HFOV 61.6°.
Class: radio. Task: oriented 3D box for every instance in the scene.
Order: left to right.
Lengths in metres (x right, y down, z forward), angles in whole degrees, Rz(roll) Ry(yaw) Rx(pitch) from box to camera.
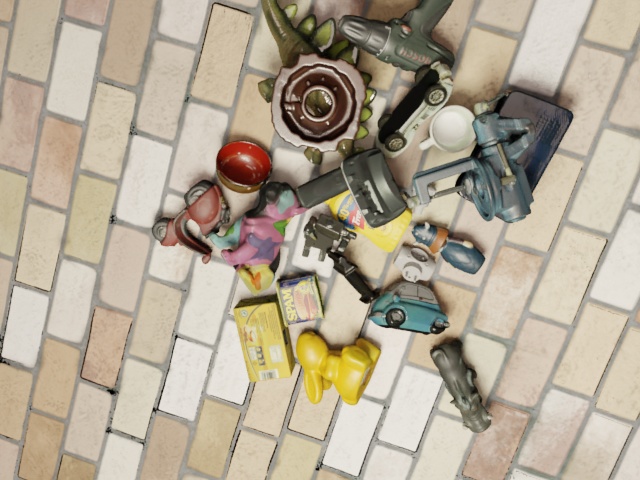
[{"bbox_3d":[0.361,-0.159,1.021,0.131,0.073,0.229,26,101,3],"label":"radio"}]

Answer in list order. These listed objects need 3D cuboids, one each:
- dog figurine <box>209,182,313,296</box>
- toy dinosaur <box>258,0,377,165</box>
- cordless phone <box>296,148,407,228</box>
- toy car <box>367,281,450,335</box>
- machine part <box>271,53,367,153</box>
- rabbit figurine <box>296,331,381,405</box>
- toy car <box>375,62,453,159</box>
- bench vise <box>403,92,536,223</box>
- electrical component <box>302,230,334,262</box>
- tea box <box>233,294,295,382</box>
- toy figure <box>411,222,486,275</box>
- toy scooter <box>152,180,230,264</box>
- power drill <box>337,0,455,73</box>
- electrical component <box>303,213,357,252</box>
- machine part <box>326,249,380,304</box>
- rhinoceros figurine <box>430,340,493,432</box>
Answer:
[{"bbox_3d":[-0.097,-0.014,1.086,0.219,0.109,0.191,-36,125,-4],"label":"dog figurine"},{"bbox_3d":[-0.014,-0.310,1.027,0.198,0.105,0.471,-34,103,6],"label":"toy dinosaur"},{"bbox_3d":[0.058,-0.078,1.012,0.184,0.089,0.146,-24,94,7],"label":"cordless phone"},{"bbox_3d":[0.182,0.134,1.086,0.162,0.109,0.103,8,79,-3],"label":"toy car"},{"bbox_3d":[-0.003,-0.244,0.962,0.179,0.056,0.179,0,105,-1],"label":"machine part"},{"bbox_3d":[0.024,0.261,1.138,0.173,0.122,0.162,26,113,16],"label":"rabbit figurine"},{"bbox_3d":[0.173,-0.239,0.999,0.056,0.073,0.201,16,132,-32],"label":"toy car"},{"bbox_3d":[0.262,-0.122,0.942,0.241,0.129,0.223,-18,101,3],"label":"bench vise"},{"bbox_3d":[-0.002,-0.003,1.120,0.063,0.021,0.094,16,103,4],"label":"electrical component"},{"bbox_3d":[-0.118,0.209,1.152,0.098,0.068,0.169,-8,99,8],"label":"tea box"},{"bbox_3d":[0.253,0.013,1.075,0.154,0.058,0.064,33,97,5],"label":"toy figure"},{"bbox_3d":[-0.251,-0.028,1.121,0.184,0.075,0.135,-41,93,16],"label":"toy scooter"},{"bbox_3d":[0.167,-0.412,0.964,0.232,0.086,0.207,25,92,-22],"label":"power drill"},{"bbox_3d":[0.019,-0.014,1.072,0.102,0.078,0.045,27,80,0],"label":"electrical component"},{"bbox_3d":[0.068,0.077,1.098,0.039,0.084,0.138,-46,115,-14],"label":"machine part"},{"bbox_3d":[0.292,0.297,1.097,0.073,0.112,0.190,-25,89,9],"label":"rhinoceros figurine"}]
